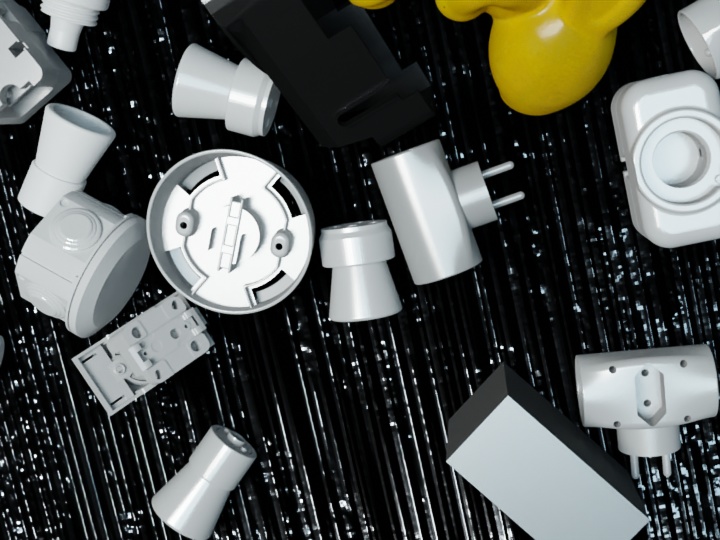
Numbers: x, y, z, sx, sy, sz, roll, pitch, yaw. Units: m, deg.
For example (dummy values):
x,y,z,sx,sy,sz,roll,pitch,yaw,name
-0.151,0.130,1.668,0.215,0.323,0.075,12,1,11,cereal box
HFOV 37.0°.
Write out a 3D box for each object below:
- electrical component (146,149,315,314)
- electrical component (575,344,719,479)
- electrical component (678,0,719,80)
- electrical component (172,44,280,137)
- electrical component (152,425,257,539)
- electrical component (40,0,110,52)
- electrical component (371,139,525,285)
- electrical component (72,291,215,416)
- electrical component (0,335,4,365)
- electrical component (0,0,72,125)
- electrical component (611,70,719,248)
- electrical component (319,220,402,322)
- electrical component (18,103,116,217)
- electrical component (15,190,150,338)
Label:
x,y,z,sx,sy,sz,roll,pitch,yaw,name
-0.074,-0.023,0.642,0.099,0.064,0.099,1,98,6,electrical component
0.172,0.086,0.643,0.077,0.043,0.079,-6,98,7,electrical component
0.228,-0.132,0.600,0.077,0.043,0.079,-29,130,9,electrical component
-0.078,-0.106,0.640,0.055,0.045,0.045,16,100,3,electrical component
-0.096,0.131,0.679,0.044,0.044,0.065,35,95,0,electrical component
-0.171,-0.163,0.642,0.048,0.048,0.062,20,107,3,electrical component
0.057,-0.040,0.636,0.079,0.043,0.077,-19,96,8,electrical component
-0.126,0.047,0.651,0.081,0.064,0.042,-36,94,-31,electrical component
-0.261,0.052,0.682,0.055,0.045,0.045,17,100,2,electrical component
-0.224,-0.135,0.644,0.050,0.055,0.089,-38,93,10,electrical component
0.180,-0.063,0.612,0.054,0.059,0.095,-12,97,7,electrical component
0.000,0.000,0.647,0.045,0.045,0.055,-7,97,7,electrical component
-0.183,-0.063,0.659,0.044,0.044,0.065,28,105,1,electrical component
-0.164,-0.004,0.647,0.051,0.080,0.080,28,100,7,electrical component
